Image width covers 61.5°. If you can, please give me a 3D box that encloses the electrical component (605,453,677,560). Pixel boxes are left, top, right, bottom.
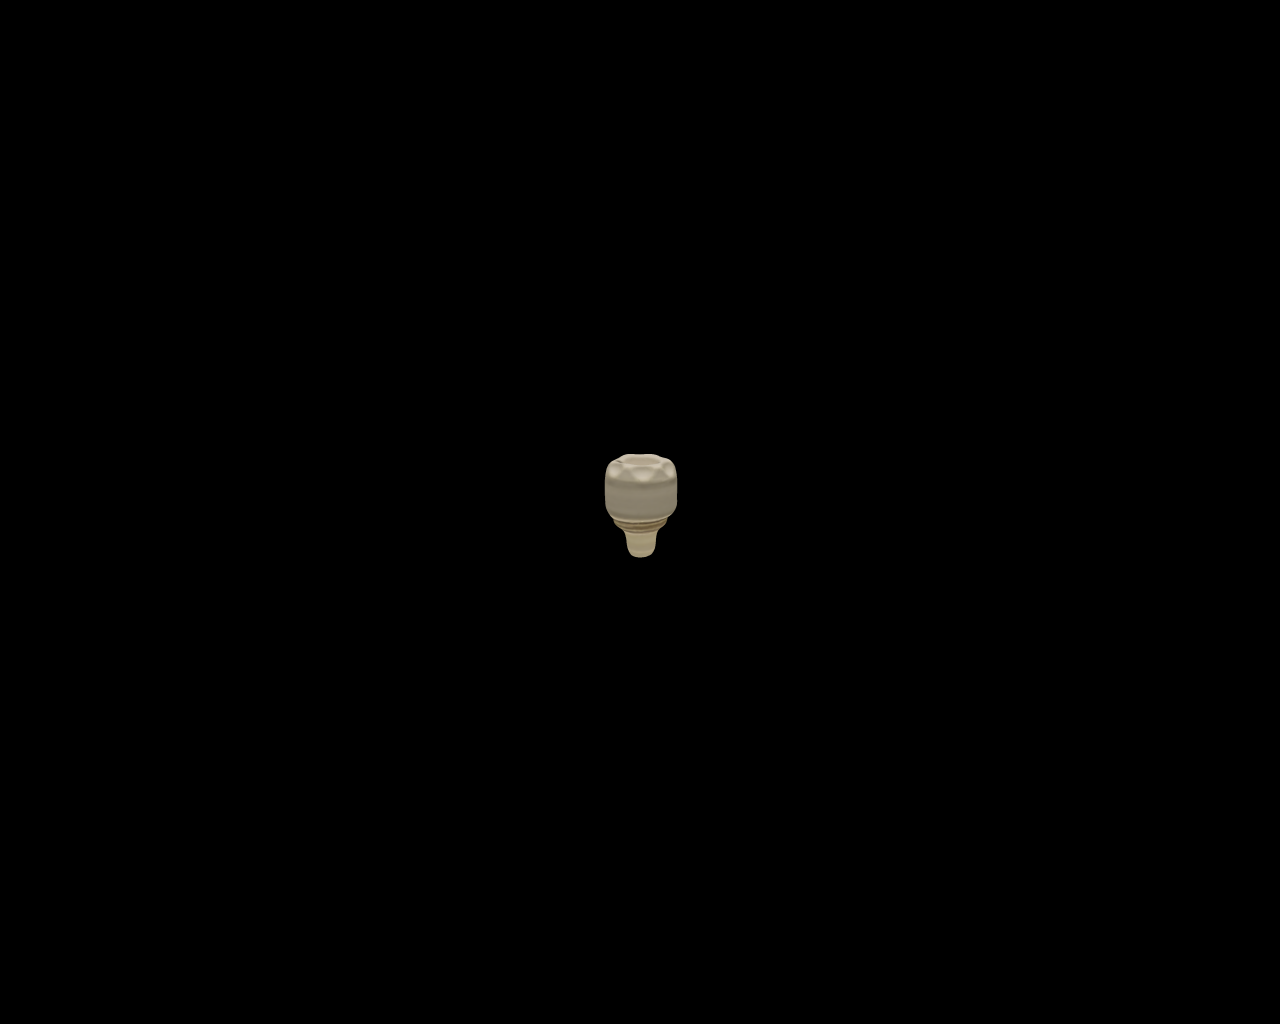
[{"bbox_3d":[0.001,-0.003,0.650,0.043,0.062,0.043,0,17,0],"label":"electrical component"}]
